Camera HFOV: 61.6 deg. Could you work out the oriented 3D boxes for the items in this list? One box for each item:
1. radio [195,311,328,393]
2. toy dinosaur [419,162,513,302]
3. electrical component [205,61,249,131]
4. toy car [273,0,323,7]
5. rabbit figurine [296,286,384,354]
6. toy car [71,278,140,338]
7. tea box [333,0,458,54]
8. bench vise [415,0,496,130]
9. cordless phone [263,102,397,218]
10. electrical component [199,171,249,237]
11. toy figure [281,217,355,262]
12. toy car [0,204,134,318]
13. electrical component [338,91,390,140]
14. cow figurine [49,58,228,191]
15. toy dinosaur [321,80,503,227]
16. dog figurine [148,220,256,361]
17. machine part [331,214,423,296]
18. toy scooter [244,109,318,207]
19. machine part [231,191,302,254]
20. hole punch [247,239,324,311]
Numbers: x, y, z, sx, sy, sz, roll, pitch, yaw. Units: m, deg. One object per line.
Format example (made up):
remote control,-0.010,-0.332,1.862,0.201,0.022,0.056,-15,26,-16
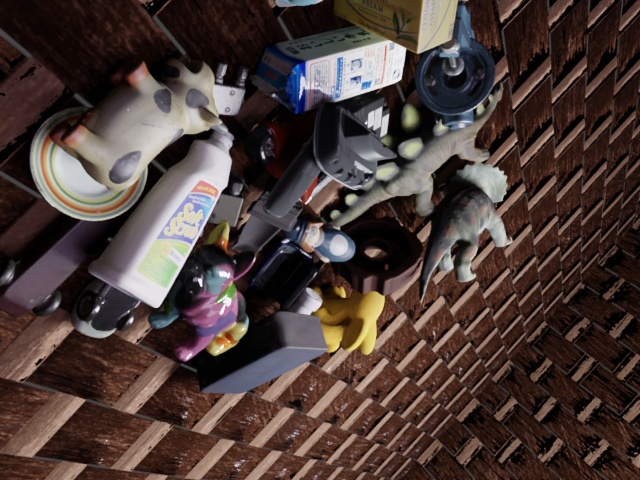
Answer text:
radio,-0.112,0.209,0.983,0.230,0.073,0.131,-33,150,25
toy dinosaur,0.287,-0.041,1.093,0.405,0.131,0.192,-34,110,-50
electrical component,-0.129,-0.188,0.710,0.063,0.021,0.094,-4,125,-45
toy car,-0.003,-0.347,0.624,0.109,0.103,0.161,-30,143,-26
rabbit figurine,0.054,0.144,1.065,0.173,0.162,0.121,-30,147,28
toy car,-0.272,0.053,0.760,0.201,0.056,0.073,-53,139,4
tea box,0.093,-0.320,0.691,0.068,0.170,0.098,-29,139,-25
bench vise,0.206,-0.288,0.815,0.240,0.129,0.223,-10,110,-71
cordless phone,0.008,-0.094,0.778,0.184,0.089,0.146,-49,153,12
electrical component,-0.146,-0.052,0.805,0.078,0.045,0.102,5,121,-16
toy figure,-0.002,-0.004,0.944,0.058,0.064,0.154,-24,146,39
toy car,-0.318,0.009,0.669,0.202,0.053,0.089,-47,140,-10
electrical component,0.055,-0.181,0.874,0.134,0.058,0.114,-32,144,-33
cow figurine,-0.192,-0.138,0.619,0.195,0.086,0.127,-53,132,-22
toy dinosaur,0.165,-0.140,1.004,0.471,0.105,0.198,-44,137,3
dog figurine,-0.156,0.076,0.826,0.191,0.109,0.219,-3,135,-52
machine part,0.108,0.028,1.043,0.179,0.180,0.056,-30,142,-24
toy scooter,-0.039,-0.135,0.812,0.135,0.075,0.183,-55,152,-18
machine part,-0.089,-0.022,0.843,0.084,0.039,0.139,20,140,-25
hole punch,-0.060,0.063,0.982,0.142,0.092,0.116,-54,174,3
